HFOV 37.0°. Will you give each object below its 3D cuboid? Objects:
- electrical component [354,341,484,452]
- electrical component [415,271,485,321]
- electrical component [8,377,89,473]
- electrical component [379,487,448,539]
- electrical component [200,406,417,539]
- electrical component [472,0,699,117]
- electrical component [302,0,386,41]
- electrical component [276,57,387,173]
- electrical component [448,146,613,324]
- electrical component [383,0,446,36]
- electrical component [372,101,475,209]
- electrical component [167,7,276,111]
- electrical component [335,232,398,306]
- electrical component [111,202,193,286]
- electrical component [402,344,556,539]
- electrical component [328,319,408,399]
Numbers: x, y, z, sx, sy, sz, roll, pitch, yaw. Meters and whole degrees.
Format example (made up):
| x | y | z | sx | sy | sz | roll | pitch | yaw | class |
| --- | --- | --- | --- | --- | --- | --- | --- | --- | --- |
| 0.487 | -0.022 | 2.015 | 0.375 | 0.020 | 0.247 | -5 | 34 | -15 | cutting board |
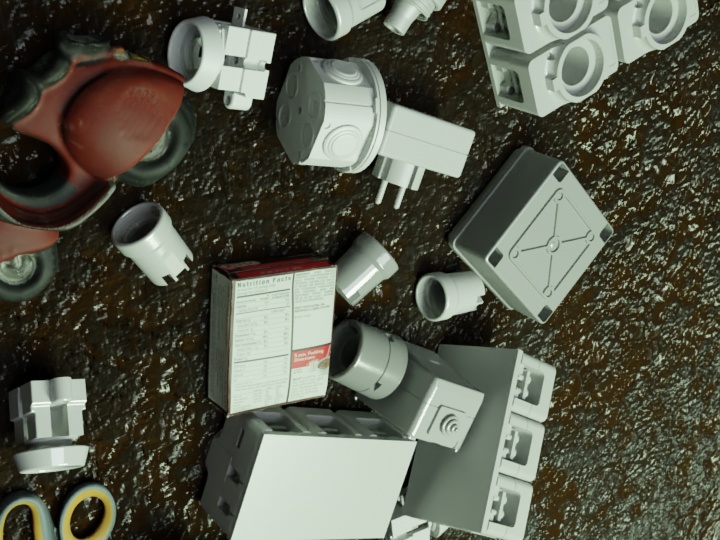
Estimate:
| x | y | z | sx | sy | sz | roll | pitch | yaw | class |
| --- | --- | --- | --- | --- | --- | --- | --- | --- | --- |
| 0.053 | 0.102 | 0.876 | 0.062 | 0.096 | 0.061 | 22 | 95 | -40 | electrical component |
| 0.076 | 0.020 | 0.896 | 0.046 | 0.040 | 0.040 | -8 | 113 | -39 | electrical component |
| -0.205 | 0.104 | 0.709 | 0.048 | 0.066 | 0.055 | 2 | 74 | -37 | electrical component |
| 0.046 | 0.220 | 0.954 | 0.055 | 0.048 | 0.066 | -17 | 119 | -21 | electrical component |
| -0.042 | 0.159 | 0.854 | 0.150 | 0.062 | 0.089 | 10 | 103 | -38 | electrical component |
| 0.188 | -0.213 | 0.864 | 0.186 | 0.060 | 0.105 | -33 | 125 | -21 | electrical component |
| -0.010 | -0.186 | 0.747 | 0.046 | 0.040 | 0.040 | -34 | 125 | -28 | electrical component |
| -0.020 | -0.108 | 0.746 | 0.051 | 0.080 | 0.080 | 1 | 109 | -31 | electrical component |
| 0.146 | -0.029 | 0.914 | 0.108 | 0.056 | 0.109 | -52 | 130 | -7 | electrical component |
| 0.040 | -0.199 | 0.774 | 0.043 | 0.043 | 0.062 | 32 | 90 | -40 | electrical component |
| 0.032 | -0.084 | 0.814 | 0.083 | 0.047 | 0.075 | 12 | 102 | -38 | electrical component |
| -0.092 | -0.139 | 0.704 | 0.055 | 0.048 | 0.066 | -2 | 110 | -43 | electrical component |
| 0.000 | 0.000 | 0.833 | 0.046 | 0.040 | 0.040 | -43 | 128 | -7 | electrical component |
| -0.139 | -0.017 | 0.725 | 0.040 | 0.040 | 0.046 | -44 | 135 | -13 | electrical component |
| 0.103 | 0.144 | 0.906 | 0.062 | 0.089 | 0.150 | 25 | 73 | -40 | electrical component |
| 0.002 | 0.070 | 0.854 | 0.047 | 0.055 | 0.055 | 26 | 93 | -36 | electrical component |
